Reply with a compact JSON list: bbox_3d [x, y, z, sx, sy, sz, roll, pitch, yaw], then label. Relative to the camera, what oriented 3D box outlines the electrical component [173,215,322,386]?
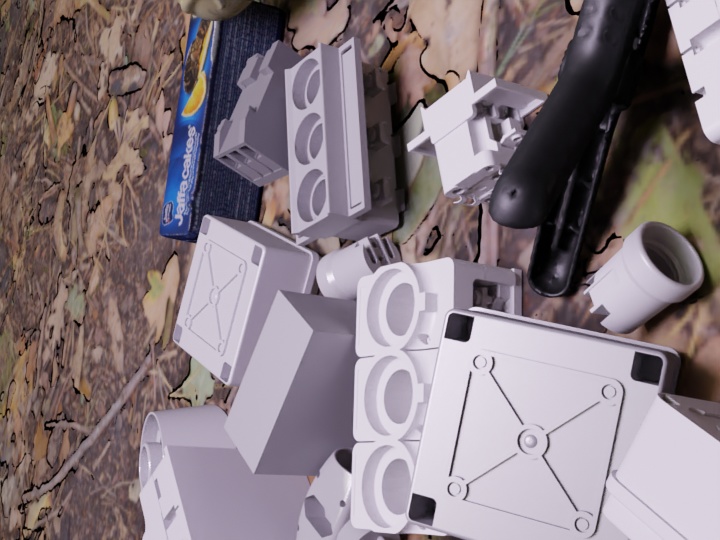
[{"bbox_3d":[-0.087,0.023,0.818,0.109,0.056,0.108,27,104,54],"label":"electrical component"}]

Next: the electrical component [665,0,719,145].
[{"bbox_3d":[0.180,-0.104,0.478,0.056,0.050,0.089,-35,55,47],"label":"electrical component"}]

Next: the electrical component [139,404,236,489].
[{"bbox_3d":[-0.145,0.160,0.882,0.099,0.064,0.099,-178,90,-67],"label":"electrical component"}]

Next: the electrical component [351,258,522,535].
[{"bbox_3d":[0.040,0.075,0.622,0.089,0.062,0.150,-13,71,53],"label":"electrical component"}]

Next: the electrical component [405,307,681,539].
[{"bbox_3d":[0.088,0.080,0.517,0.109,0.056,0.108,12,91,22],"label":"electrical component"}]

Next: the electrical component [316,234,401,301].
[{"bbox_3d":[0.000,0.000,0.717,0.046,0.040,0.040,-29,59,43],"label":"electrical component"}]

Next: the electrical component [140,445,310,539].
[{"bbox_3d":[-0.072,0.211,0.709,0.060,0.105,0.186,-55,42,32],"label":"electrical component"}]

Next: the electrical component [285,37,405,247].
[{"bbox_3d":[-0.011,-0.083,0.731,0.079,0.063,0.121,-26,62,49],"label":"electrical component"}]

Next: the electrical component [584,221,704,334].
[{"bbox_3d":[0.137,0.005,0.524,0.046,0.040,0.040,-50,45,44],"label":"electrical component"}]

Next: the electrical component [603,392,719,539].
[{"bbox_3d":[0.163,0.104,0.429,0.113,0.078,0.057,41,112,51],"label":"electrical component"}]

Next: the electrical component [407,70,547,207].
[{"bbox_3d":[0.070,-0.075,0.633,0.081,0.042,0.063,-33,57,47],"label":"electrical component"}]

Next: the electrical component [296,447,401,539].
[{"bbox_3d":[-0.001,0.164,0.673,0.079,0.043,0.077,39,114,51],"label":"electrical component"}]
